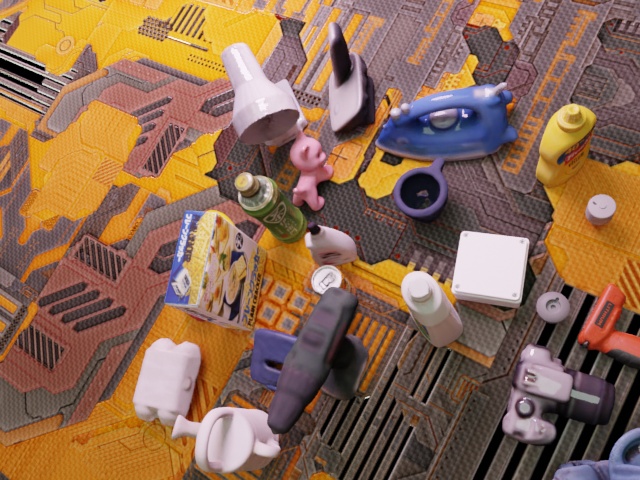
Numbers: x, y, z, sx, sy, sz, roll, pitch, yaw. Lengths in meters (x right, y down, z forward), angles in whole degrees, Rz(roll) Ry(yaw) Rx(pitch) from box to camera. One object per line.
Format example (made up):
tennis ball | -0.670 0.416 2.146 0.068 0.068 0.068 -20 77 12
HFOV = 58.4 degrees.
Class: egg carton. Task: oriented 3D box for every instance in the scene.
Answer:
egg carton | -0.274 0.258 1.042 0.107 0.069 0.150 4 73 19

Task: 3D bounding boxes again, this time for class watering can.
watering can | -0.153 0.320 0.912 0.172 0.194 0.101 -15 68 13

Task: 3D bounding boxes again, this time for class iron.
iron | 0.211 -0.216 1.010 0.257 0.142 0.118 -7 70 16

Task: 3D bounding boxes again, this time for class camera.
camera | 0.347 0.235 0.832 0.136 0.101 0.143 13 76 22

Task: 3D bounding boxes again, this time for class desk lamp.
desk lamp | -0.108 -0.260 1.088 0.118 0.214 0.203 -27 66 8

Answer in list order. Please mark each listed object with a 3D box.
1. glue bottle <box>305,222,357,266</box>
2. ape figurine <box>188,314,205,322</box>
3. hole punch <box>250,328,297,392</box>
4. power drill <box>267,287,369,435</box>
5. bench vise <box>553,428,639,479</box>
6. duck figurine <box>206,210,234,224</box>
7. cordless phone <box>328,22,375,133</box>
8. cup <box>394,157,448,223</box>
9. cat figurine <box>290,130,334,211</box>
glue bottle | 0.009 0.004 0.982 0.078 0.173 0.037 -15 68 13
ape figurine | -0.234 0.109 1.068 0.076 0.092 0.078 5 73 20
hole punch | -0.063 0.210 0.978 0.108 0.091 0.101 11 75 21
power drill | 0.007 0.195 0.896 0.075 0.209 0.230 17 78 23
bench vise | 0.395 0.318 0.722 0.207 0.220 0.121 -31 65 6
duck figurine | -0.209 -0.017 1.107 0.077 0.086 0.104 -23 66 9
cordless phone | 0.040 -0.301 1.070 0.094 0.185 0.147 -11 69 14
cup | 0.187 -0.079 0.996 0.091 0.095 0.118 28 82 24
cat figurine | -0.026 -0.134 1.071 0.067 0.118 0.128 9 75 21
